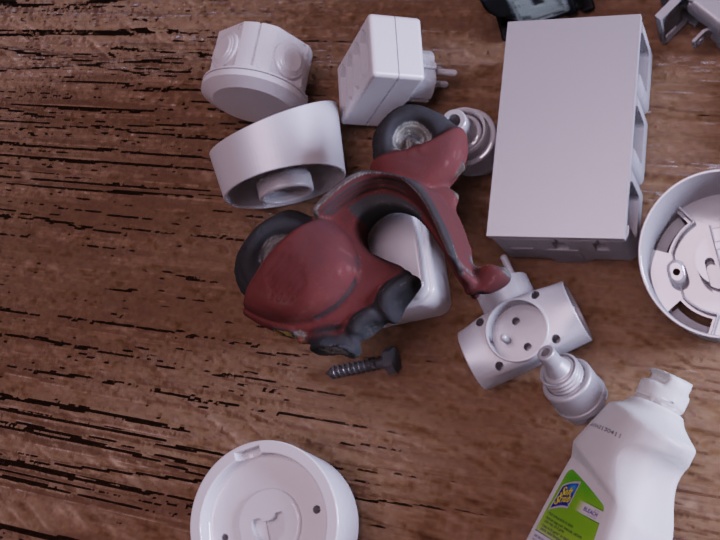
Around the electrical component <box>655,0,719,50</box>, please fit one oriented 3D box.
[{"bbox_3d":[0.238,-0.180,0.713,0.081,0.042,0.063,-46,68,6],"label":"electrical component"}]

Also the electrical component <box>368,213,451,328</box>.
[{"bbox_3d":[0.000,0.000,0.753,0.113,0.057,0.078,-13,72,19],"label":"electrical component"}]

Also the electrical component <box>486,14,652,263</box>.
[{"bbox_3d":[0.142,-0.085,0.715,0.089,0.062,0.150,2,77,23],"label":"electrical component"}]

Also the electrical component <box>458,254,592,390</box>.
[{"bbox_3d":[0.101,0.028,0.711,0.077,0.044,0.079,-28,67,14],"label":"electrical component"}]

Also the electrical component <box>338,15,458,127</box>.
[{"bbox_3d":[0.032,-0.140,0.774,0.076,0.083,0.047,1,73,-17],"label":"electrical component"}]

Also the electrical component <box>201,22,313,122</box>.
[{"bbox_3d":[-0.076,-0.146,0.812,0.080,0.080,0.051,3,72,23],"label":"electrical component"}]

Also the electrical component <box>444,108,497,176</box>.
[{"bbox_3d":[0.074,-0.092,0.744,0.043,0.062,0.043,-6,74,21],"label":"electrical component"}]

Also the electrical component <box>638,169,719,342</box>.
[{"bbox_3d":[0.224,-0.005,0.659,0.099,0.064,0.099,-6,74,21],"label":"electrical component"}]

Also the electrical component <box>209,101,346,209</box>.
[{"bbox_3d":[-0.059,-0.084,0.780,0.099,0.099,0.064,-17,77,17],"label":"electrical component"}]

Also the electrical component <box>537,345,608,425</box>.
[{"bbox_3d":[0.130,0.069,0.677,0.035,0.061,0.035,-25,38,22],"label":"electrical component"}]

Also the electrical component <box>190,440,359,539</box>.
[{"bbox_3d":[-0.053,0.172,0.727,0.108,0.060,0.108,-6,74,21],"label":"electrical component"}]
